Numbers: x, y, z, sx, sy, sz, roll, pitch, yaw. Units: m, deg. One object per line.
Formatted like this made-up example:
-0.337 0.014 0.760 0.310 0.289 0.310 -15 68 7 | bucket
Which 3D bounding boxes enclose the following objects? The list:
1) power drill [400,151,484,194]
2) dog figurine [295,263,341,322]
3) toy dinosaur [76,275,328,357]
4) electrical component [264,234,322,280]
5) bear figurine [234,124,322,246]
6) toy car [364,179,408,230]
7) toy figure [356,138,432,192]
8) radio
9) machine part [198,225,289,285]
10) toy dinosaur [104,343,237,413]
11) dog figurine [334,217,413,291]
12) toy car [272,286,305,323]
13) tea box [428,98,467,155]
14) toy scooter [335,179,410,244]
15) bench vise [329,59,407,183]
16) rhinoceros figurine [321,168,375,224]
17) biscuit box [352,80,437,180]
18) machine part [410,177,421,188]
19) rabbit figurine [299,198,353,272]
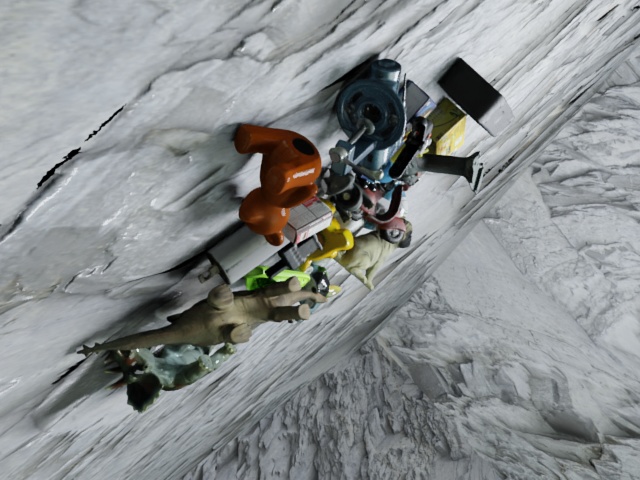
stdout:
0.271 -0.168 1.248 0.086 0.208 0.231 -66 155 -8 | power drill
-0.009 0.121 1.461 0.191 0.108 0.219 -56 163 28 | dog figurine
-0.188 0.147 0.995 0.471 0.105 0.198 -6 168 -35 | toy dinosaur
-0.063 0.022 1.041 0.119 0.075 0.047 -32 119 -8 | electrical component
-0.084 -0.074 0.822 0.132 0.120 0.196 -16 154 -48 | bear figurine
0.173 -0.077 1.387 0.161 0.103 0.109 -44 164 11 | toy car
0.151 -0.183 1.130 0.180 0.089 0.082 -40 175 21 | toy figure
0.352 -0.305 1.186 0.073 0.131 0.229 -47 162 20 | radio
-0.119 0.004 0.987 0.243 0.079 0.079 -38 162 -17 | machine part
-0.302 0.267 1.162 0.192 0.131 0.404 -31 167 4 | toy dinosaur
0.127 0.003 1.275 0.190 0.121 0.172 -51 154 0 | dog figurine
-0.092 0.141 1.269 0.202 0.089 0.053 -60 159 -73 | toy car
0.290 -0.251 1.284 0.098 0.068 0.169 -43 161 -1 | tea box
0.132 -0.087 1.213 0.135 0.184 0.075 -61 -166 -1 | toy scooter
0.073 -0.170 0.887 0.240 0.129 0.223 -52 165 -44 | bench vise
0.054 -0.097 1.072 0.073 0.112 0.190 -28 177 7 | rhinoceros figurine
0.135 -0.211 1.057 0.202 0.059 0.063 -48 162 17 | biscuit box
0.241 -0.168 1.428 0.084 0.039 0.138 -29 160 -22 | machine part
-0.002 -0.004 1.173 0.162 0.122 0.173 -45 -179 15 | rabbit figurine
